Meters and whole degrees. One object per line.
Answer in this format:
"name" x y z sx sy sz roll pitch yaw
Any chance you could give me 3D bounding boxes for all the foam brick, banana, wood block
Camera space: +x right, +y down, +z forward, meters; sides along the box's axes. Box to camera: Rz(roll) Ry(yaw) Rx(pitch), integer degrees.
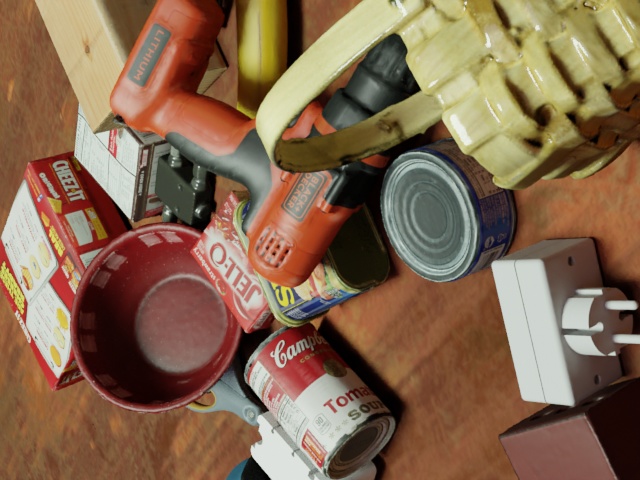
"foam brick" 0.151 0.118 0.605 0.078 0.052 0.051 -33 79 54
"banana" -0.043 -0.141 0.760 0.070 0.037 0.198 -118 26 -68
"wood block" -0.168 -0.201 0.848 0.091 0.090 0.206 -33 79 53

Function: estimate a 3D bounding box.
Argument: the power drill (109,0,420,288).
"power drill" -0.036 -0.090 0.689 0.188 0.057 0.184 38 107 22

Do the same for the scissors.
"scissors" -0.058 0.128 0.917 0.202 0.016 0.096 16 103 35

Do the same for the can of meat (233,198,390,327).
"can of meat" -0.005 0.001 0.756 0.084 0.057 0.102 -30 82 51

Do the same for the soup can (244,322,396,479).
"soup can" 0.000 0.119 0.795 0.102 0.068 0.069 46 138 30

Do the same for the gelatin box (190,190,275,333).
"gelatin box" -0.055 0.016 0.837 0.089 0.030 0.073 54 127 23

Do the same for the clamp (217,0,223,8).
"clamp" -0.103 -0.241 0.787 0.120 0.039 0.171 -130 34 -55

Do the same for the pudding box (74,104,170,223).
"pudding box" -0.178 -0.084 0.960 0.114 0.039 0.090 46 139 33

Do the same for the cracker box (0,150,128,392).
"cracker box" -0.258 0.035 1.094 0.164 0.071 0.214 60 144 16

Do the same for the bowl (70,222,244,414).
"bowl" -0.130 0.069 0.912 0.162 0.162 0.055 55 -174 20

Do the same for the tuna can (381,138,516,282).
"tuna can" 0.077 -0.018 0.657 0.086 0.033 0.086 27 126 44

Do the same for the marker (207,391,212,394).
"marker" -0.127 0.087 0.988 0.121 0.020 0.020 62 144 11
